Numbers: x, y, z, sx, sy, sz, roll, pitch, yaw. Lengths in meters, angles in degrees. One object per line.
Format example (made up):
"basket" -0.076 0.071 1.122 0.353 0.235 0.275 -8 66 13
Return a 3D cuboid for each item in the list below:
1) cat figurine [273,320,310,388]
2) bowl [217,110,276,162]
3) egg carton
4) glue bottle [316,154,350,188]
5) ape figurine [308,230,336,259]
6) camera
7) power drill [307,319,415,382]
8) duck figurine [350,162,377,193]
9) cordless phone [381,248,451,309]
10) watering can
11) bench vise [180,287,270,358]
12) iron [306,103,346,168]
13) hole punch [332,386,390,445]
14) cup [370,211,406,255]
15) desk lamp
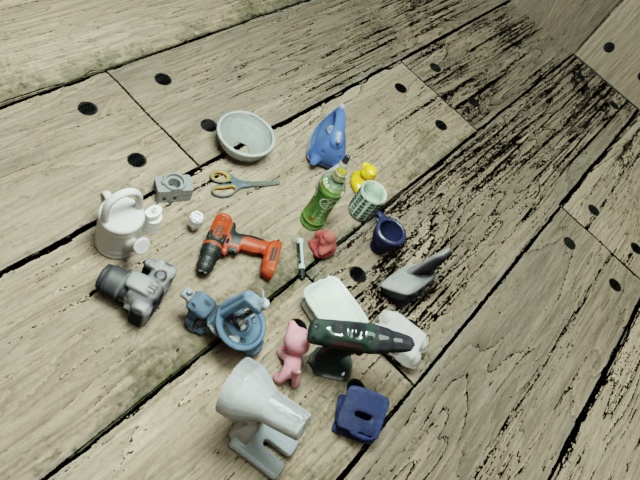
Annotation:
"cat figurine" -0.055 0.252 1.285 0.067 0.117 0.128 13 54 -17
"bowl" -0.213 -0.276 1.598 0.168 0.074 0.167 12 54 -17
"egg carton" 0.197 0.250 1.436 0.150 0.069 0.107 37 51 2
"glue bottle" 0.046 -0.178 1.588 0.037 0.173 0.078 -24 70 -35
"ape figurine" 0.014 0.005 1.502 0.076 0.092 0.078 25 51 -7
"camera" -0.402 0.091 1.244 0.137 0.100 0.143 28 51 -5
"power drill" 0.069 0.244 1.290 0.230 0.208 0.075 15 53 -15
"duck figurine" 0.139 -0.181 1.690 0.078 0.086 0.104 2 57 -24
"cordless phone" 0.255 0.086 1.499 0.094 0.185 0.148 47 52 11
"watering can" -0.431 -0.042 1.260 0.173 0.194 0.101 36 51 1
"bench vise" -0.198 0.161 1.214 0.208 0.219 0.121 16 53 -14
"iron" 0.043 -0.327 1.709 0.119 0.141 0.258 18 52 -13
"hole punch" 0.093 0.391 1.277 0.109 0.091 0.101 22 52 -10
"cup" 0.172 -0.013 1.586 0.092 0.095 0.117 -16 66 -32
"desk lamp" -0.112 0.349 1.131 0.203 0.213 0.118 37 51 2
